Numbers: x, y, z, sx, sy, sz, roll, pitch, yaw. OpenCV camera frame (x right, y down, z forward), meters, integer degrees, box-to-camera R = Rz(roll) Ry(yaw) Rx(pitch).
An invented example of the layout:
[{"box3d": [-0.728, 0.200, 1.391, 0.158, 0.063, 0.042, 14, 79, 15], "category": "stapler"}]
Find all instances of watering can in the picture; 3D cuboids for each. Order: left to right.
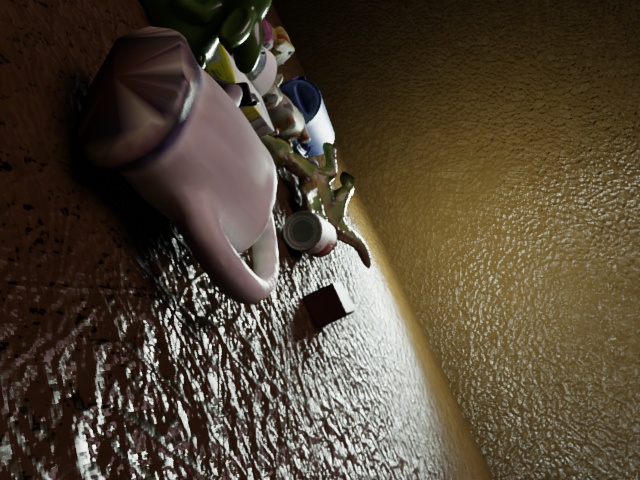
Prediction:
[{"box3d": [-0.115, -0.103, 0.488, 0.220, 0.103, 0.356, 52, 16, -49], "category": "watering can"}]

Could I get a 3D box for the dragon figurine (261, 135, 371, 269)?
[{"box3d": [0.003, -0.055, 1.083, 0.406, 0.121, 0.248, 59, 28, -16], "category": "dragon figurine"}]
